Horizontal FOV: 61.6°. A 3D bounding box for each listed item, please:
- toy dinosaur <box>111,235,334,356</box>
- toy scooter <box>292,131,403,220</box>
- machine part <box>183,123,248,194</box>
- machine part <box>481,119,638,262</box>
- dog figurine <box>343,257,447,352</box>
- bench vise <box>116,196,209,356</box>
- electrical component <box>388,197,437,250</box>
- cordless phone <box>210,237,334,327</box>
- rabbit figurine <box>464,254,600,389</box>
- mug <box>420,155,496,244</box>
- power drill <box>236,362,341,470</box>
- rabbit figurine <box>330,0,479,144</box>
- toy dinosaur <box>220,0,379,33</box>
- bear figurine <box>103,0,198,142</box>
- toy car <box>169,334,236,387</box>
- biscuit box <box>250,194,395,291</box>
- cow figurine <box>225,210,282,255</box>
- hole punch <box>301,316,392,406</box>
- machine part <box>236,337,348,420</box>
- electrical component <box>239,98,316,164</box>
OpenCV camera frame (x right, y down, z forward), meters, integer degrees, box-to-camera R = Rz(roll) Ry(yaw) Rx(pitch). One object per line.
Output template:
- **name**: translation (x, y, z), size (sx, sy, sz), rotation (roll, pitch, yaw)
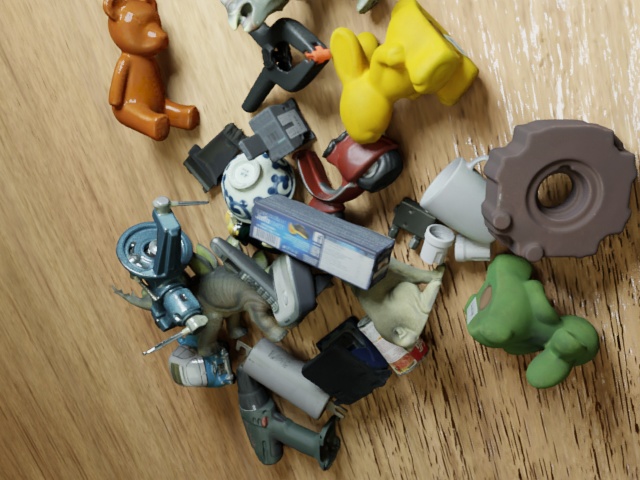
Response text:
- **toy dinosaur**: translation (-0.193, 0.102, 0.984), size (0.472, 0.105, 0.198), rotation (-14, 98, 23)
- **toy scooter**: translation (0.026, -0.104, 0.780), size (0.184, 0.075, 0.135), rotation (-43, 72, 30)
- **machine part**: translation (-0.174, -0.139, 0.893), size (0.139, 0.039, 0.084), rotation (-33, 90, 37)
- **machine part**: translation (0.281, -0.058, 0.637), size (0.179, 0.056, 0.179), rotation (1, 108, 2)
- **dog figurine**: translation (0.070, 0.067, 0.784), size (0.191, 0.172, 0.121), rotation (22, 111, 9)
- **bench vise**: translation (-0.248, 0.037, 0.859), size (0.224, 0.129, 0.240), rotation (58, 145, 30)
- **electrical component**: translation (0.138, -0.033, 0.785), size (0.063, 0.021, 0.094), rotation (30, 124, 14)
- **cordless phone**: translation (-0.085, 0.043, 0.815), size (0.184, 0.089, 0.146), rotation (38, 157, -3)
- **rabbit figurine**: translation (0.295, 0.113, 0.708), size (0.170, 0.159, 0.121), rotation (22, 113, 0)
- **mug**: translation (0.207, -0.054, 0.709), size (0.107, 0.081, 0.109), rotation (39, 119, -7)
- **power drill**: translation (-0.067, 0.355, 1.049), size (0.208, 0.086, 0.231), rotation (6, 116, 21)
- **rabbit figurine**: translation (0.081, -0.202, 0.669), size (0.162, 0.122, 0.173), rotation (48, 123, 10)
- **toy dinosaur**: translation (0.033, -0.409, 0.609), size (0.192, 0.131, 0.404), rotation (41, 119, 4)
- **bear figurine**: translation (-0.262, -0.270, 0.832), size (0.132, 0.120, 0.195), rotation (21, 116, 14)
- **toy car**: translation (-0.240, 0.245, 1.051), size (0.162, 0.103, 0.109), rotation (4, 107, 52)
- **biscuit box**: translation (-0.002, -0.002, 0.745), size (0.203, 0.063, 0.059), rotation (24, 119, 25)
- **cow figurine**: translation (-0.093, -0.013, 0.871), size (0.168, 0.098, 0.068), rotation (5, 117, 22)
- **hole punch**: translation (0.047, 0.207, 0.917), size (0.115, 0.092, 0.142), rotation (40, 123, -9)
- **machine part**: translation (-0.055, 0.254, 0.994), size (0.243, 0.079, 0.079), rotation (31, 124, 13)
- **electrical component**: translation (-0.065, -0.154, 0.777), size (0.048, 0.119, 0.074), rotation (-26, 96, 35)
